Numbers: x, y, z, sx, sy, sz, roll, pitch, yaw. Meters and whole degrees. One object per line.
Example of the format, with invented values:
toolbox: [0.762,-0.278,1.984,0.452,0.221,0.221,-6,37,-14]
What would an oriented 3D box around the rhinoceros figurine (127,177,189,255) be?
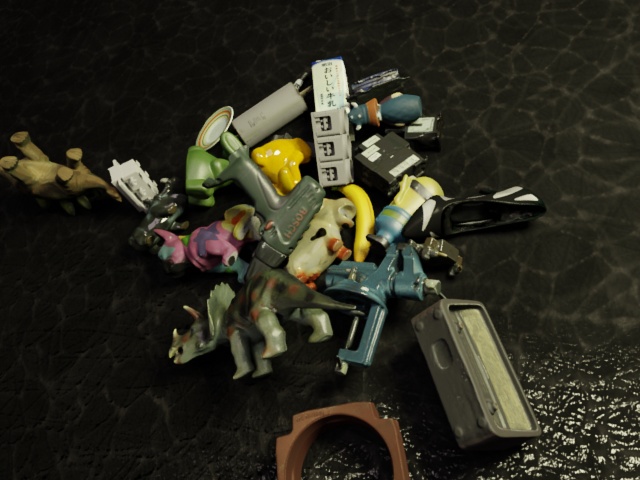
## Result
rhinoceros figurine: [-0.355,-0.054,1.210,0.112,0.073,0.190,15,69,35]

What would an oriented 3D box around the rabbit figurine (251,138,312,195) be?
rabbit figurine: [-0.062,-0.120,1.109,0.122,0.162,0.173,-32,84,17]

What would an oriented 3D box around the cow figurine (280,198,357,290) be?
cow figurine: [-0.002,-0.003,1.058,0.195,0.085,0.127,-47,55,0]

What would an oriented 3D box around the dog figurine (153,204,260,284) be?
dog figurine: [-0.236,0.000,1.120,0.219,0.108,0.191,13,68,26]

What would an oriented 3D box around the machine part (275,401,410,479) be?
machine part: [0.038,0.369,0.846,0.202,0.087,0.201,-14,59,11]

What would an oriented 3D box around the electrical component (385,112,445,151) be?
electrical component: [0.201,-0.229,1.140,0.119,0.047,0.075,-2,61,21]

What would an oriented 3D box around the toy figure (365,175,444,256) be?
toy figure: [0.166,-0.045,1.035,0.089,0.082,0.180,33,69,13]

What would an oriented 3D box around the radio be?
radio: [0.238,0.205,0.839,0.073,0.131,0.230,-43,50,34]

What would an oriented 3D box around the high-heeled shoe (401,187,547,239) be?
high-heeled shoe: [0.281,-0.035,0.974,0.249,0.086,0.145,-28,36,-21]

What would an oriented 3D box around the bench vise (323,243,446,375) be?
bench vise: [0.093,0.124,0.933,0.224,0.128,0.240,9,61,24]

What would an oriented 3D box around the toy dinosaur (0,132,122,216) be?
toy dinosaur: [-0.663,-0.147,1.269,0.472,0.198,0.105,16,59,13]

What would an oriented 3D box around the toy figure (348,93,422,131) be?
toy figure: [0.134,-0.266,1.123,0.155,0.057,0.064,-4,79,16]

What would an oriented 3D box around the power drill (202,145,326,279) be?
power drill: [-0.119,-0.056,0.998,0.207,0.086,0.232,44,97,2]

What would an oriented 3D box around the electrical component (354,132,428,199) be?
electrical component: [0.136,-0.160,1.104,0.115,0.058,0.134,-33,58,-22]

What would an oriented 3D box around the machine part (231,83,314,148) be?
machine part: [-0.118,-0.289,1.250,0.243,0.079,0.079,-32,58,0]

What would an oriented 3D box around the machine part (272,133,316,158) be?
machine part: [-0.056,-0.204,1.214,0.139,0.039,0.084,12,61,24]

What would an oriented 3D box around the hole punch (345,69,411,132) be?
hole punch: [0.128,-0.319,1.179,0.142,0.115,0.092,-16,51,8]

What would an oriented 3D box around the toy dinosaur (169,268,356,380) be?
toy dinosaur: [-0.099,0.122,0.929,0.405,0.131,0.192,-36,68,33]

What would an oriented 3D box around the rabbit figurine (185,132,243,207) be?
rabbit figurine: [-0.208,-0.150,1.199,0.170,0.121,0.159,1,68,-8]

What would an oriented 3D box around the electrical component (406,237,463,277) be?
electrical component: [0.214,0.030,0.973,0.078,0.102,0.045,-12,55,42]
